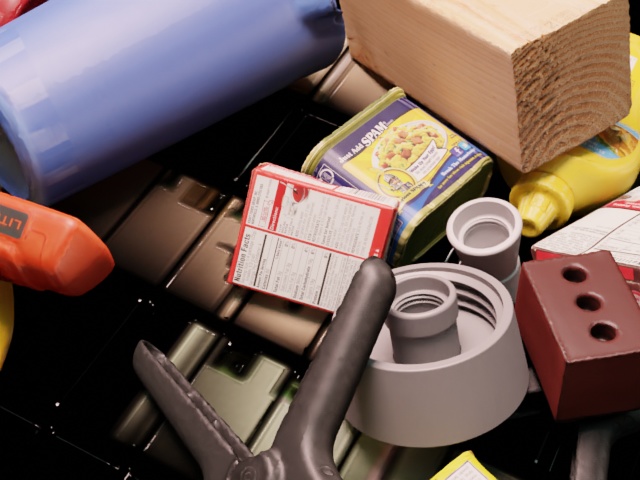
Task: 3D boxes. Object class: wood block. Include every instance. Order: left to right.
[{"bbox_3d":[0.103,-0.141,0.714,0.090,0.091,0.206,-29,40,-15],"label":"wood block"}]

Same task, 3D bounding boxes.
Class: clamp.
[{"bbox_3d":[-0.034,0.120,0.537,0.165,0.036,0.210,-15,60,30],"label":"clamp"},{"bbox_3d":[0.135,0.087,0.606,0.120,0.039,0.171,32,52,20],"label":"clamp"}]

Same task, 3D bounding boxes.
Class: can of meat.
[{"bbox_3d":[0.051,-0.039,0.690,0.084,0.057,0.102,38,56,21],"label":"can of meat"}]

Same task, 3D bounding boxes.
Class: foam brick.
[{"bbox_3d":[0.143,0.051,0.578,0.053,0.051,0.078,-9,42,-5],"label":"foam brick"}]

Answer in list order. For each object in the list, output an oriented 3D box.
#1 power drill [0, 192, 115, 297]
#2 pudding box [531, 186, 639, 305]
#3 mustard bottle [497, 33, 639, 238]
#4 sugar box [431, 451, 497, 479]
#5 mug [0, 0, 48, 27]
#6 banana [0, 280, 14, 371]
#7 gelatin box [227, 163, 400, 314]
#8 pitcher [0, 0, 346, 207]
[{"bbox_3d":[-0.183,0.068,0.534,0.185,0.057,0.187,18,65,23],"label":"power drill"},{"bbox_3d":[0.200,0.005,0.651,0.113,0.039,0.090,-27,22,-26],"label":"pudding box"},{"bbox_3d":[0.174,-0.070,0.727,0.096,0.058,0.191,23,51,15],"label":"mustard bottle"},{"bbox_3d":[0.100,0.193,0.508,0.093,0.048,0.176,-34,64,-27],"label":"sugar box"},{"bbox_3d":[-0.233,-0.153,0.741,0.081,0.093,0.117,29,84,11],"label":"mug"},{"bbox_3d":[-0.228,0.005,0.638,0.069,0.037,0.198,-43,63,-13],"label":"banana"},{"bbox_3d":[-0.004,0.001,0.639,0.089,0.073,0.030,16,14,8],"label":"gelatin box"},{"bbox_3d":[-0.117,-0.124,0.707,0.242,0.149,0.145,-34,77,-25],"label":"pitcher"}]
